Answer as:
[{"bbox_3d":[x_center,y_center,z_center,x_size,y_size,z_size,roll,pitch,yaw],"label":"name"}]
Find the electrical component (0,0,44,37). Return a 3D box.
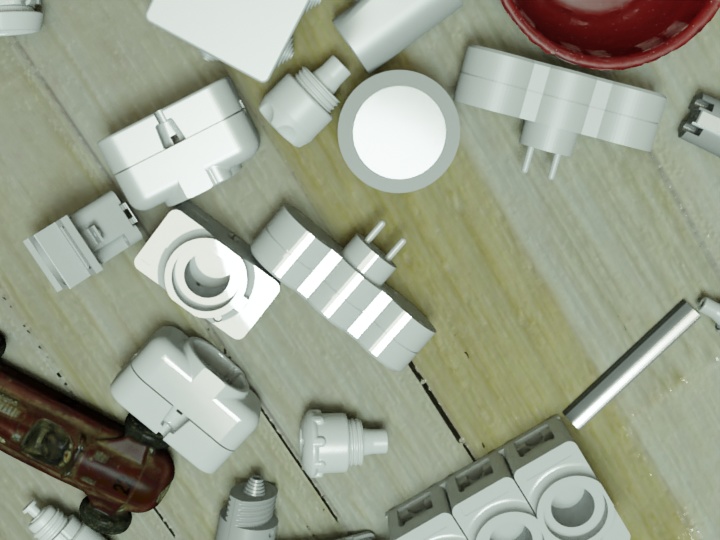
[{"bbox_3d":[-0.236,-0.181,0.693,0.078,0.058,0.057,-5,100,-1],"label":"electrical component"}]

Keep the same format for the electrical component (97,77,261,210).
[{"bbox_3d":[-0.117,-0.081,0.719,0.095,0.053,0.059,-26,102,4],"label":"electrical component"}]

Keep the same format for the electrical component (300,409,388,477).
[{"bbox_3d":[-0.012,0.124,0.772,0.062,0.048,0.048,-1,102,-8],"label":"electrical component"}]

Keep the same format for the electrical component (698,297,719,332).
[{"bbox_3d":[0.270,0.038,0.766,0.061,0.035,0.035,27,100,-5],"label":"electrical component"}]

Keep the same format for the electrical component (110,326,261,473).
[{"bbox_3d":[-0.118,0.087,0.755,0.095,0.053,0.059,42,98,-9],"label":"electrical component"}]

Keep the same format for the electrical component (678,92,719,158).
[{"bbox_3d":[0.247,-0.097,0.735,0.046,0.040,0.040,24,100,0],"label":"electrical component"}]

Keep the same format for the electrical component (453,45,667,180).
[{"bbox_3d":[0.129,-0.098,0.723,0.138,0.052,0.073,14,101,-5],"label":"electrical component"}]

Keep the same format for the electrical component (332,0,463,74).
[{"bbox_3d":[0.014,-0.184,0.706,0.077,0.043,0.079,-35,101,6],"label":"electrical component"}]

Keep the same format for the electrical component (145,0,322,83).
[{"bbox_3d":[-0.079,-0.181,0.701,0.100,0.048,0.099,28,100,-7],"label":"electrical component"}]

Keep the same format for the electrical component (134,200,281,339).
[{"bbox_3d":[-0.102,0.000,0.736,0.089,0.055,0.050,37,99,-9],"label":"electrical component"}]

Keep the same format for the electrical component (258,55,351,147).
[{"bbox_3d":[-0.034,-0.116,0.719,0.062,0.043,0.043,-44,100,6],"label":"electrical component"}]

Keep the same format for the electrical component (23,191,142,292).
[{"bbox_3d":[-0.184,-0.021,0.721,0.064,0.081,0.042,-37,103,-23],"label":"electrical component"}]

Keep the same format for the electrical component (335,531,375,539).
[{"bbox_3d":[-0.017,0.248,0.779,0.100,0.048,0.099,-9,104,-26],"label":"electrical component"}]

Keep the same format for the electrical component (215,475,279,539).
[{"bbox_3d":[-0.082,0.188,0.783,0.043,0.043,0.081,11,102,-4],"label":"electrical component"}]

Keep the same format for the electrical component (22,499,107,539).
[{"bbox_3d":[-0.213,0.198,0.783,0.040,0.040,0.078,-41,100,7],"label":"electrical component"}]

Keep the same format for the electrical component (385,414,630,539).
[{"bbox_3d":[0.106,0.187,0.779,0.150,0.061,0.089,-31,101,5],"label":"electrical component"}]

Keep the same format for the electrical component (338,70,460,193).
[{"bbox_3d":[0.025,-0.094,0.722,0.080,0.051,0.080,0,102,-2],"label":"electrical component"}]

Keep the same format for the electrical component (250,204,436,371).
[{"bbox_3d":[0.000,0.000,0.740,0.138,0.052,0.073,40,98,-9],"label":"electrical component"}]
